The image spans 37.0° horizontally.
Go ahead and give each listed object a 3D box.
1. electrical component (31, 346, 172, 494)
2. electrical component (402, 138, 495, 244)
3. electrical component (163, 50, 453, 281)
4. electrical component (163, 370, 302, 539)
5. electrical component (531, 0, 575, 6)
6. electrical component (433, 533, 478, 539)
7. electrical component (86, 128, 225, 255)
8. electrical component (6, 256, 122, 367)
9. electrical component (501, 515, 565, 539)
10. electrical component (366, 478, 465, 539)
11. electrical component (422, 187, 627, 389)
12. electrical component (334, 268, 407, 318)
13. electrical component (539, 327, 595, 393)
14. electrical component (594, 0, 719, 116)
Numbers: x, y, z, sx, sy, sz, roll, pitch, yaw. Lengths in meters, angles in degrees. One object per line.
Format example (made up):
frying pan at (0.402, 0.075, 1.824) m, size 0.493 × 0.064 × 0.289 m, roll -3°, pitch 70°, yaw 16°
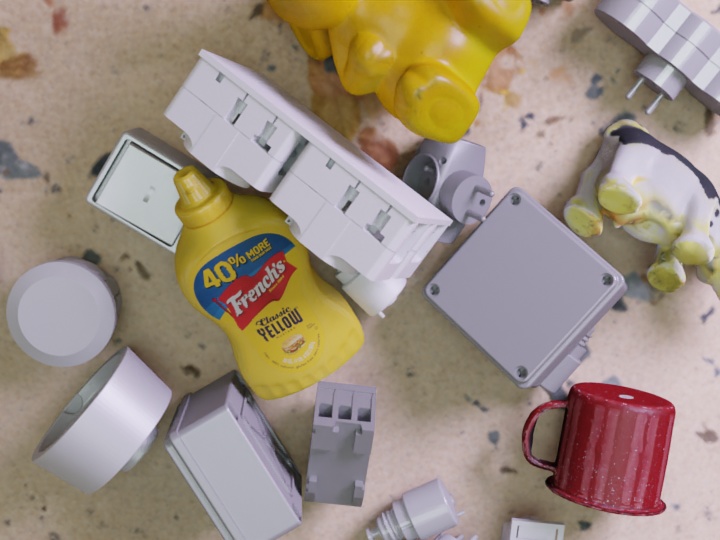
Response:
electrical component at (-0.188, 0.118, 0.811) m, size 0.060 × 0.108 × 0.108 m, roll 42°, pitch 97°, yaw -14°
electrical component at (0.071, -0.057, 0.795) m, size 0.044 × 0.079 × 0.077 m, roll 11°, pitch 102°, yaw -36°
electrical component at (-0.036, -0.067, 0.749) m, size 0.186 × 0.105 × 0.060 m, roll 39°, pitch 101°, yaw 13°
electrical component at (-0.093, 0.144, 0.814) m, size 0.056 × 0.108 × 0.108 m, roll -30°, pitch 99°, yaw 2°
electrical component at (0.118, -0.225, 0.776) m, size 0.089 × 0.050 × 0.055 m, roll 15°, pitch 100°, yaw -3°
electrical component at (0.065, 0.235, 0.854) m, size 0.076 × 0.083 × 0.047 m, roll -39°, pitch 101°, yaw -32°
electrical component at (-0.146, -0.055, 0.799) m, size 0.096 × 0.061 × 0.061 m, roll 31°, pitch 99°, yaw -6°
electrical component at (-0.223, 0.030, 0.819) m, size 0.080 × 0.051 × 0.080 m, roll 0°, pitch 101°, yaw -1°
electrical component at (0.134, 0.232, 0.855) m, size 0.042 × 0.064 × 0.081 m, roll 7°, pitch 100°, yaw -1°
electrical component at (0.043, 0.197, 0.859) m, size 0.078 × 0.040 × 0.040 m, roll -25°, pitch 100°, yaw 4°
electrical component at (0.123, 0.014, 0.799) m, size 0.109 × 0.056 × 0.108 m, roll 44°, pitch 98°, yaw 19°
electrical component at (0.000, 0.000, 0.822) m, size 0.078 × 0.040 × 0.040 m, roll 44°, pitch 97°, yaw -8°
electrical component at (0.156, 0.060, 0.835) m, size 0.040 × 0.040 × 0.078 m, roll 39°, pitch 98°, yaw -7°
electrical component at (0.227, -0.150, 0.790) m, size 0.138 × 0.052 × 0.073 m, roll 37°, pitch 98°, yaw -7°
